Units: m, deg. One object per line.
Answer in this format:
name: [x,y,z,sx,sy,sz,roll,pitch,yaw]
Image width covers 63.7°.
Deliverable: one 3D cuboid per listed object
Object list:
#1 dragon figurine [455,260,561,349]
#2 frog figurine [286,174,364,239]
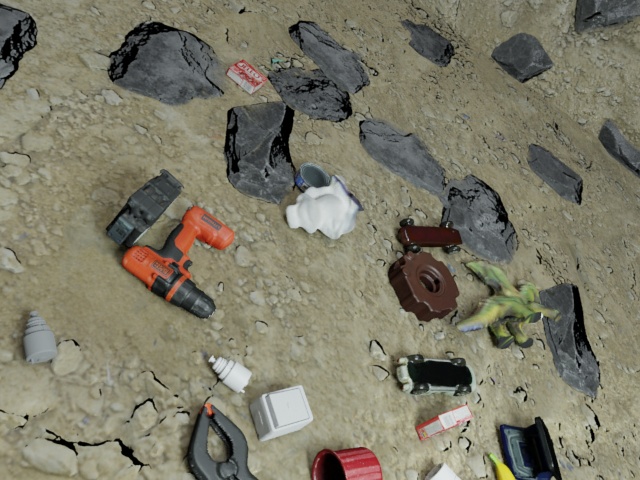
dragon figurine: [0.449,0.146,1.321,0.409,0.120,0.248,10,33,-31]
frog figurine: [0.004,-0.059,1.179,0.160,0.121,0.138,-31,83,-10]
